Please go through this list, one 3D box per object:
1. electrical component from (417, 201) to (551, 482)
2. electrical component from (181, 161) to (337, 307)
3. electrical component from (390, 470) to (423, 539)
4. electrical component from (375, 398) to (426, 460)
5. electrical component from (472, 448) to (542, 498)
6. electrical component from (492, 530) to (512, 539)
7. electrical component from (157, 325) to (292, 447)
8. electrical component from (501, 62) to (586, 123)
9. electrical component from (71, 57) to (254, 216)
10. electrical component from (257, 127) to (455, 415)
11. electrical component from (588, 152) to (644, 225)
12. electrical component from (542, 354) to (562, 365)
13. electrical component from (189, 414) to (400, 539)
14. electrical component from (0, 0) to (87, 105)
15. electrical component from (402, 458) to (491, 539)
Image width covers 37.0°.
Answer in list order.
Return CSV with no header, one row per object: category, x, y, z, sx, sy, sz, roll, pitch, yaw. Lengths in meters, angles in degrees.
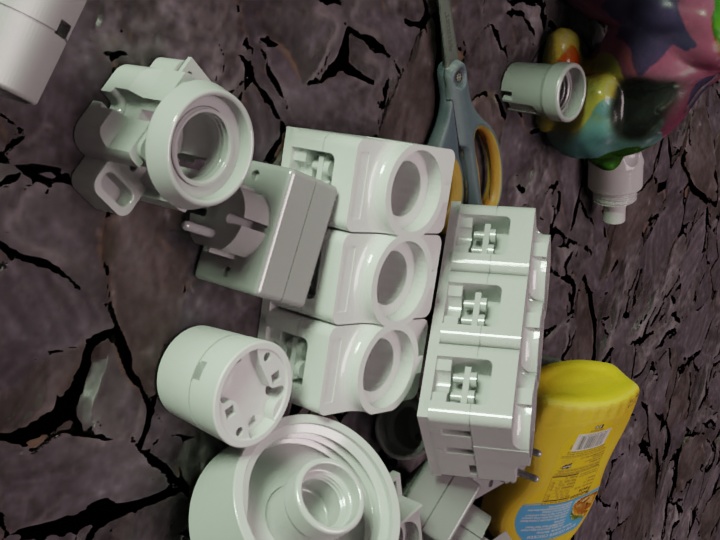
electrical component,0.081,0.045,0.668,0.089,0.062,0.150,74,23,-56
electrical component,-0.059,-0.023,0.541,0.077,0.047,0.065,18,87,-52
electrical component,-0.022,0.179,0.640,0.121,0.063,0.078,-31,125,-42
electrical component,0.038,0.104,0.711,0.046,0.040,0.040,7,96,-57
electrical component,0.094,0.127,0.756,0.047,0.077,0.065,-14,112,-48
electrical component,0.057,0.261,0.704,0.186,0.060,0.105,-15,69,-51
electrical component,-0.071,0.058,0.553,0.055,0.047,0.055,-20,117,-46
electrical component,0.126,-0.124,0.738,0.040,0.046,0.040,-20,117,-47
electrical component,-0.086,-0.059,0.488,0.078,0.057,0.058,-59,139,-19
electrical component,0.000,0.000,0.610,0.089,0.062,0.150,-1,103,-51
electrical component,0.203,-0.068,0.855,0.043,0.043,0.062,-30,125,-42
electrical component,0.149,0.085,0.846,0.061,0.035,0.035,13,92,-54
electrical component,-0.029,0.129,0.571,0.108,0.060,0.108,17,53,-24
electrical component,-0.140,-0.094,0.413,0.055,0.055,0.047,24,87,-52
electrical component,0.061,0.167,0.711,0.047,0.077,0.065,-55,176,-24
